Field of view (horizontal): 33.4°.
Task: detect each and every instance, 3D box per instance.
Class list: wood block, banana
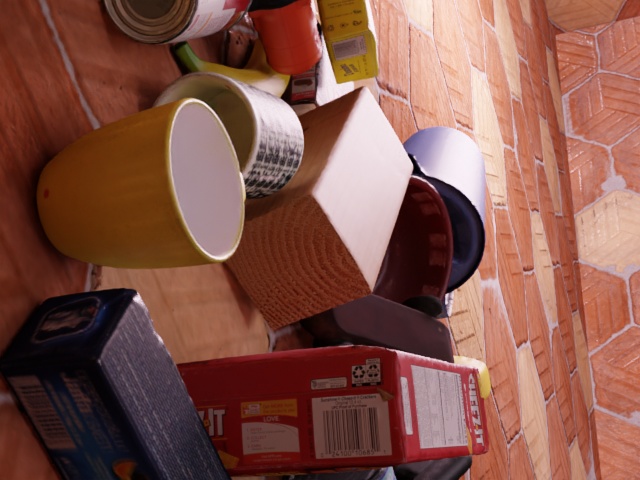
[{"bbox_3d":[0.002,-0.032,0.849,0.090,0.091,0.206,58,27,-20],"label":"wood block"},{"bbox_3d":[-0.054,-0.134,0.844,0.197,0.037,0.069,-42,120,-68],"label":"banana"}]

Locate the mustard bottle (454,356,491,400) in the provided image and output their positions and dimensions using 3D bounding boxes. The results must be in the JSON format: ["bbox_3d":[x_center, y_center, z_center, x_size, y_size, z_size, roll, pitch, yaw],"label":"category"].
[{"bbox_3d":[0.111,0.172,1.068,0.191,0.096,0.058,-35,115,-69],"label":"mustard bottle"}]

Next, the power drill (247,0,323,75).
[{"bbox_3d":[-0.045,-0.247,0.821,0.184,0.057,0.187,76,5,-45],"label":"power drill"}]

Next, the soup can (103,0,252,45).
[{"bbox_3d":[-0.092,-0.167,0.705,0.102,0.069,0.068,-42,120,-68],"label":"soup can"}]

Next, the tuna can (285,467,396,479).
[{"bbox_3d":[0.016,0.188,0.811,0.086,0.086,0.034,-56,131,-63],"label":"tuna can"}]

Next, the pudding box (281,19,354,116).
[{"bbox_3d":[0.000,-0.134,0.993,0.113,0.039,0.090,48,37,-57],"label":"pudding box"}]

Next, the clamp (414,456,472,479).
[{"bbox_3d":[0.049,0.239,0.860,0.164,0.036,0.209,-60,153,7],"label":"clamp"}]

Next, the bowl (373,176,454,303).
[{"bbox_3d":[0.057,0.017,1.002,0.161,0.055,0.162,-11,106,-46],"label":"bowl"}]

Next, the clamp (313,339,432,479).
[{"bbox_3d":[0.049,0.154,0.929,0.171,0.039,0.120,30,51,-38],"label":"clamp"}]

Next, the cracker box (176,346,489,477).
[{"bbox_3d":[0.007,0.115,0.703,0.213,0.164,0.072,23,61,-67],"label":"cracker box"}]

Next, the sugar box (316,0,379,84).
[{"bbox_3d":[0.014,-0.238,0.943,0.093,0.048,0.176,69,9,-73],"label":"sugar box"}]

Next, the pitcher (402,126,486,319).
[{"bbox_3d":[0.122,-0.032,1.166,0.145,0.149,0.242,32,24,-1],"label":"pitcher"}]
